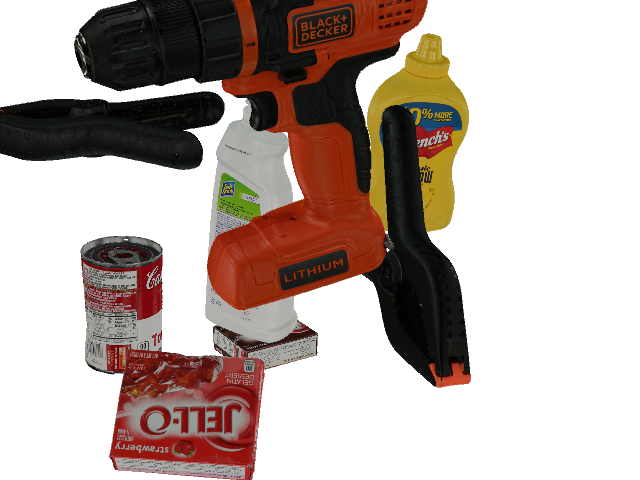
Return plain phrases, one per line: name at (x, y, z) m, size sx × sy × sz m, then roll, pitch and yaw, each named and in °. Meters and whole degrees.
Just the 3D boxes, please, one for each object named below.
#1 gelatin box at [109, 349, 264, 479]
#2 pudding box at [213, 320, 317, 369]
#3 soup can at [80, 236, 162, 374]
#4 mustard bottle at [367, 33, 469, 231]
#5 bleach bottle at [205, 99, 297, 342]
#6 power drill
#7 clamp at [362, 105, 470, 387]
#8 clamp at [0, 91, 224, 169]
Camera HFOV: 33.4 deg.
gelatin box at (-0.083, 0.109, 0.673) m, size 0.089 × 0.073 × 0.030 m, roll 5°, pitch -31°, yaw 0°
pudding box at (-0.073, 0.133, 1.416) m, size 0.113 × 0.039 × 0.090 m, roll -14°, pitch 24°, yaw -31°
soup can at (-0.169, 0.055, 0.910) m, size 0.068 × 0.102 × 0.068 m, roll 3°, pitch 20°, yaw -1°
mustard bottle at (0.091, -0.103, 1.018) m, size 0.096 × 0.192 × 0.058 m, roll 2°, pitch 28°, yaw -9°
bleach bottle at (-0.066, -0.023, 1.119) m, size 0.103 × 0.251 × 0.068 m, roll 18°, pitch 27°, yaw 23°
power drill at (-0.030, -0.055, 0.571) m, size 0.184 × 0.188 × 0.057 m, roll -15°, pitch 39°, yaw -18°
clamp at (0.066, 0.013, 0.809) m, size 0.036 × 0.165 × 0.210 m, roll -5°, pitch 47°, yaw -24°
clamp at (-0.149, -0.081, 0.741) m, size 0.171 × 0.039 × 0.120 m, roll 6°, pitch 18°, yaw 10°
